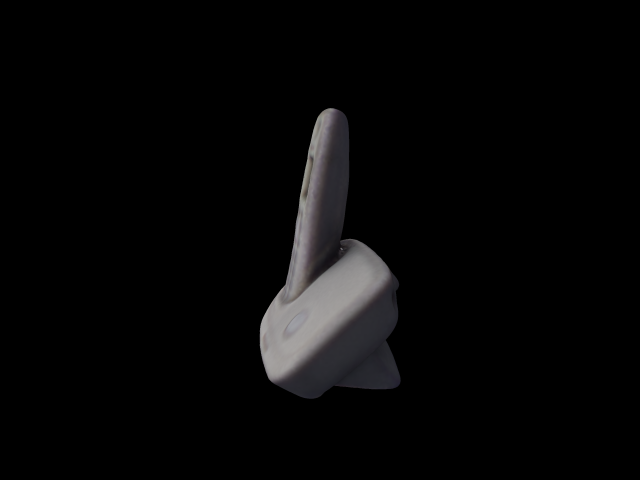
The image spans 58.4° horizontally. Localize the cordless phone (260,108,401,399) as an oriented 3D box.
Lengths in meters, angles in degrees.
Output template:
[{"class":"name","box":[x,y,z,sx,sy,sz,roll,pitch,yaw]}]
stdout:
[{"class":"cordless phone","box":[0.004,0.001,0.400,0.094,0.185,0.147,-2,11,-11]}]
